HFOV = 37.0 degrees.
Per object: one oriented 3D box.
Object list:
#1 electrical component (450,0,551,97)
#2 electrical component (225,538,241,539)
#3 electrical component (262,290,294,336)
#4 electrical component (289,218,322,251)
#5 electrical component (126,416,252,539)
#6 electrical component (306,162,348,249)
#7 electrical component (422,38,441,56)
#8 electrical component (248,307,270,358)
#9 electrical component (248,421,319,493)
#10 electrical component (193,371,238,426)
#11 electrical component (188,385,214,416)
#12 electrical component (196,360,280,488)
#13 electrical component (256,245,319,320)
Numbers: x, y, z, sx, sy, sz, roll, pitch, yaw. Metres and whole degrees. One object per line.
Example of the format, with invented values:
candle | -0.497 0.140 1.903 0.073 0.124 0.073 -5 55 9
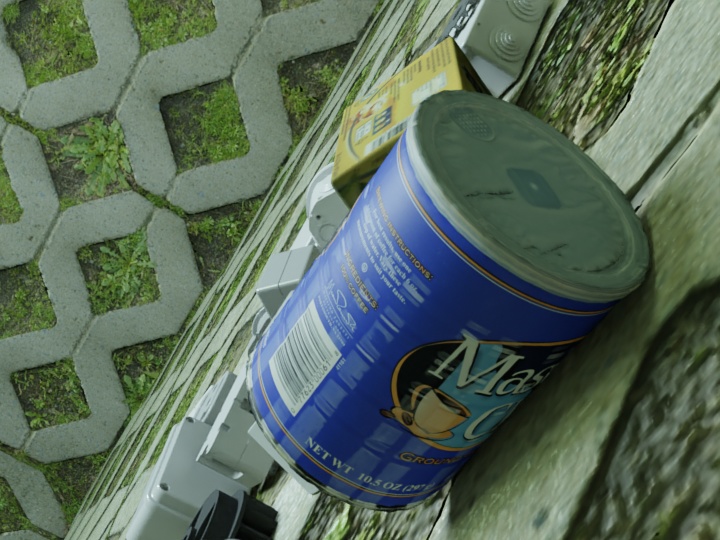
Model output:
electrical component | 0.093 -0.165 0.806 0.099 0.048 0.100 -65 11 -27
electrical component | -0.073 0.186 0.653 0.040 0.040 0.046 -63 16 -16
electrical component | -0.005 0.041 0.590 0.075 0.083 0.047 -55 11 28
electrical component | -0.020 -0.027 0.962 0.108 0.056 0.109 -62 10 -8
electrical component | -0.130 0.178 0.856 0.057 0.078 0.113 -60 9 23
electrical component | -0.004 -0.046 0.868 0.080 0.080 0.051 -56 15 23
electrical component | 0.063 -0.140 0.884 0.089 0.050 0.056 -62 9 -9
electrical component | -0.066 0.059 0.945 0.078 0.058 0.057 -58 12 12
electrical component | -0.025 0.086 0.695 0.099 0.064 0.099 -51 -1 -2
electrical component | -0.112 0.135 0.945 0.095 0.059 0.053 -45 18 58
electrical component | -0.141 0.148 1.082 0.047 0.055 0.055 -57 9 -2
electrical component | -0.078 0.117 0.832 0.089 0.056 0.050 -65 10 -26
electrical component | -0.020 0.026 0.779 0.076 0.083 0.047 -14 31 20
